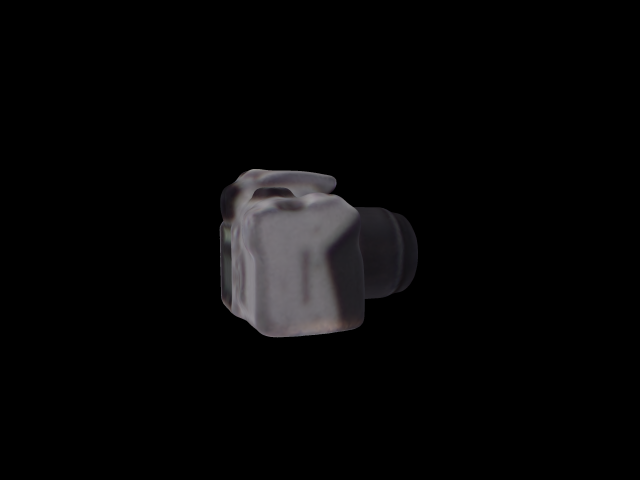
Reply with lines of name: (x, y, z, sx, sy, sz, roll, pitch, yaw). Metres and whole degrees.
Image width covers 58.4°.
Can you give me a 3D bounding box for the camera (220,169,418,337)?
camera: (0.004, 0.001, 0.400, 0.137, 0.101, 0.143, -1, 4, -19)
